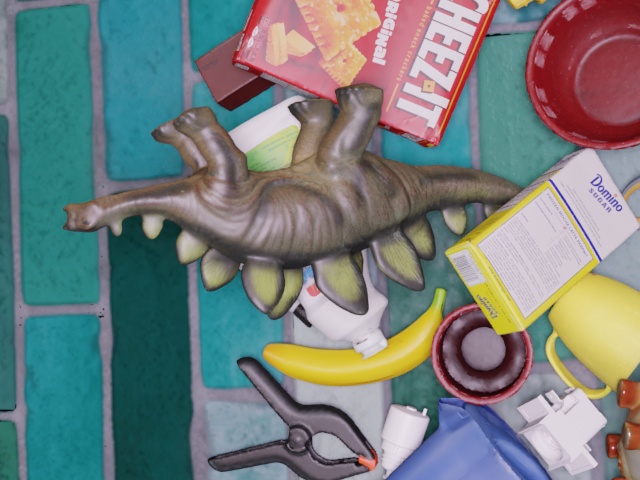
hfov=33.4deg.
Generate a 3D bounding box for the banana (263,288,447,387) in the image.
[{"bbox_3d":[0.042,0.111,1.060,0.198,0.037,0.069,-19,68,10],"label":"banana"}]

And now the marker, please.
[{"bbox_3d":[-0.047,0.048,1.087,0.121,0.020,0.020,39,96,10],"label":"marker"}]

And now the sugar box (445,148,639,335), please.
[{"bbox_3d":[0.205,-0.001,0.969,0.176,0.048,0.093,-35,96,-29],"label":"sugar box"}]

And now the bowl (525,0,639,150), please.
[{"bbox_3d":[0.277,-0.156,0.993,0.162,0.055,0.162,-5,79,25],"label":"bowl"}]

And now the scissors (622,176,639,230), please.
[{"bbox_3d":[0.324,-0.082,0.973,0.096,0.016,0.202,8,115,25],"label":"scissors"}]

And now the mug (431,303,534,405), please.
[{"bbox_3d":[0.157,0.093,1.009,0.093,0.081,0.117,7,90,12],"label":"mug"}]

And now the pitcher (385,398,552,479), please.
[{"bbox_3d":[0.106,0.279,0.996,0.243,0.144,0.149,-44,46,12],"label":"pitcher"}]

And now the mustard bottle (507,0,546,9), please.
[{"bbox_3d":[0.252,-0.284,0.992,0.192,0.096,0.058,-39,81,9],"label":"mustard bottle"}]

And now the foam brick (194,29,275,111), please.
[{"bbox_3d":[-0.078,-0.176,1.084,0.078,0.051,0.053,-30,82,10],"label":"foam brick"}]

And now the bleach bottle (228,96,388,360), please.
[{"bbox_3d":[0.000,-0.006,1.027,0.102,0.068,0.251,-29,86,4],"label":"bleach bottle"}]

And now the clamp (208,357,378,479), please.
[{"bbox_3d":[-0.023,0.186,1.068,0.171,0.039,0.120,8,100,7],"label":"clamp"}]

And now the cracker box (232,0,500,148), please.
[{"bbox_3d":[0.044,-0.203,1.017,0.213,0.072,0.164,22,94,-7],"label":"cracker box"}]
